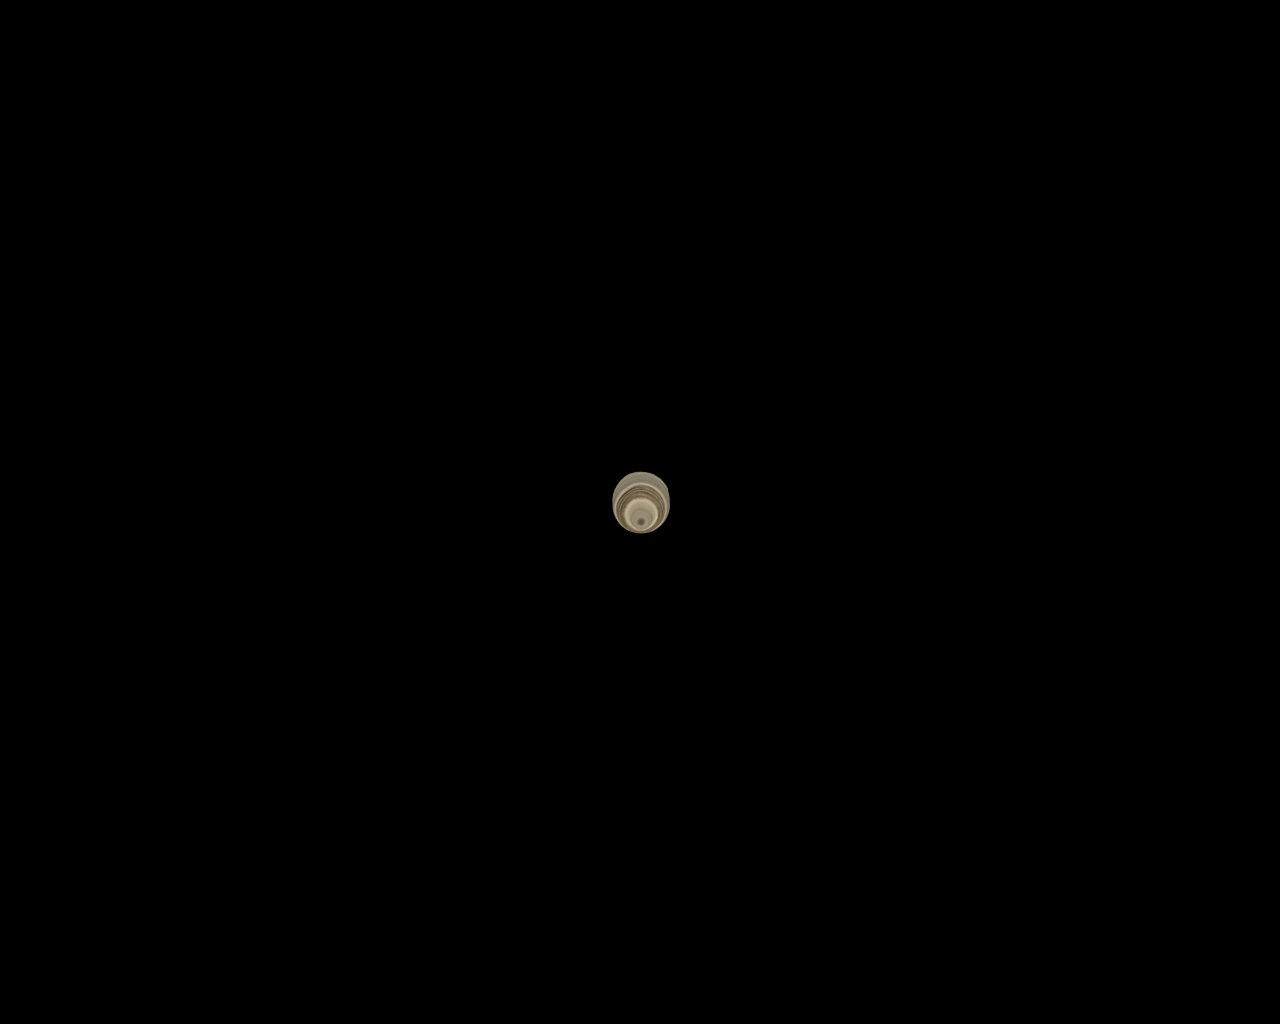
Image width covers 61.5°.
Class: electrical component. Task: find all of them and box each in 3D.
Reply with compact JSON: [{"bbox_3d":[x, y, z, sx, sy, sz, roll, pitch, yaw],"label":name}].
[{"bbox_3d":[0.001,-0.003,0.650,0.035,0.035,0.061,0,16,0],"label":"electrical component"}]
